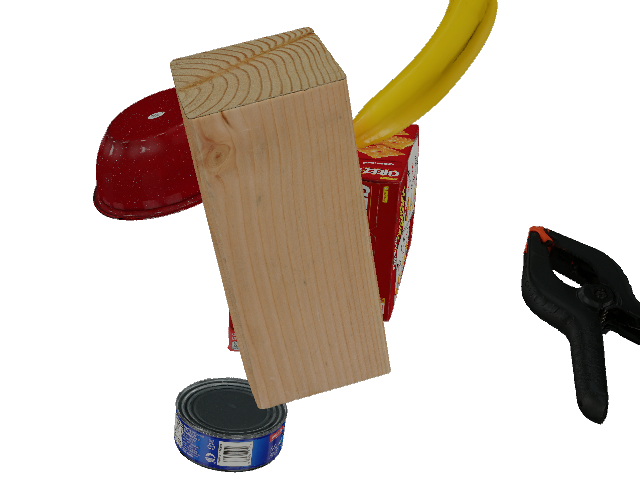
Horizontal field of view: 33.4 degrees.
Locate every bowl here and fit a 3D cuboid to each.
[{"bbox_3d":[-0.127,-0.084,0.899,0.162,0.055,0.162,-16,31,10],"label":"bowl"}]

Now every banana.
[{"bbox_3d":[0.088,-0.144,0.819,0.070,0.197,0.037,3,-36,48],"label":"banana"}]

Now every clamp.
[{"bbox_3d":[0.206,0.052,0.755,0.120,0.039,0.171,-3,45,-19],"label":"clamp"}]

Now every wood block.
[{"bbox_3d":[-0.023,-0.011,0.655,0.090,0.206,0.090,-15,32,-7],"label":"wood block"}]

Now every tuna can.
[{"bbox_3d":[-0.069,0.141,0.821,0.086,0.034,0.086,6,22,-3],"label":"tuna can"}]

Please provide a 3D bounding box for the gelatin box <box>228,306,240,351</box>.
[{"bbox_3d":[-0.044,0.073,1.032,0.089,0.073,0.030,5,16,10],"label":"gelatin box"}]

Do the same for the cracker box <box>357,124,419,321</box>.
[{"bbox_3d":[0.065,-0.029,1.218,0.072,0.164,0.213,7,23,9],"label":"cracker box"}]
